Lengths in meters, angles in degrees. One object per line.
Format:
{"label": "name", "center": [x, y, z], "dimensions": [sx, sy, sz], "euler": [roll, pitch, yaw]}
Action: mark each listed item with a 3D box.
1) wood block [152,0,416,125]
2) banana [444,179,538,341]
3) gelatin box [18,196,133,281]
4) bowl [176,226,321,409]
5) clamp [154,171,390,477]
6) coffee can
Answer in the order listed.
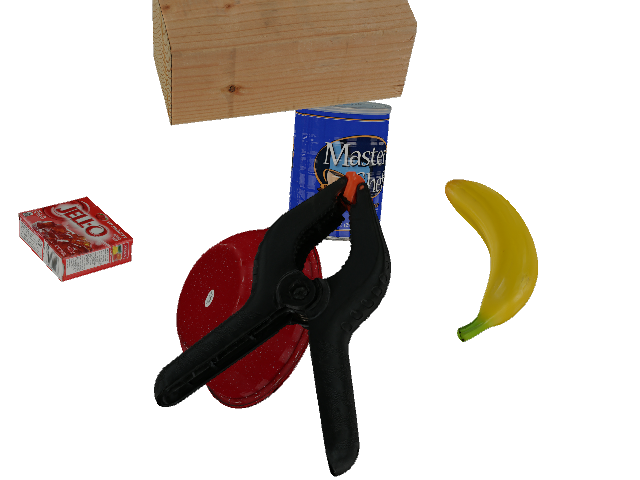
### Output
{"label": "wood block", "center": [-0.034, -0.171, 0.911], "dimensions": [0.206, 0.090, 0.091], "euler": [-9, -35, -13]}
{"label": "banana", "center": [0.142, 0.004, 0.880], "dimensions": [0.069, 0.037, 0.197], "euler": [-2, 38, 5]}
{"label": "gelatin box", "center": [-0.229, -0.004, 0.994], "dimensions": [0.073, 0.030, 0.089], "euler": [-17, 40, -36]}
{"label": "bowl", "center": [-0.071, 0.054, 0.881], "dimensions": [0.055, 0.162, 0.162], "euler": [23, -14, -35]}
{"label": "clamp", "center": [-0.002, 0.044, 0.596], "dimensions": [0.120, 0.171, 0.039], "euler": [29, -14, 15]}
{"label": "coffee can", "center": [0.019, -0.078, 1.147], "dimensions": [0.103, 0.140, 0.103], "euler": [4, 12, -1]}
